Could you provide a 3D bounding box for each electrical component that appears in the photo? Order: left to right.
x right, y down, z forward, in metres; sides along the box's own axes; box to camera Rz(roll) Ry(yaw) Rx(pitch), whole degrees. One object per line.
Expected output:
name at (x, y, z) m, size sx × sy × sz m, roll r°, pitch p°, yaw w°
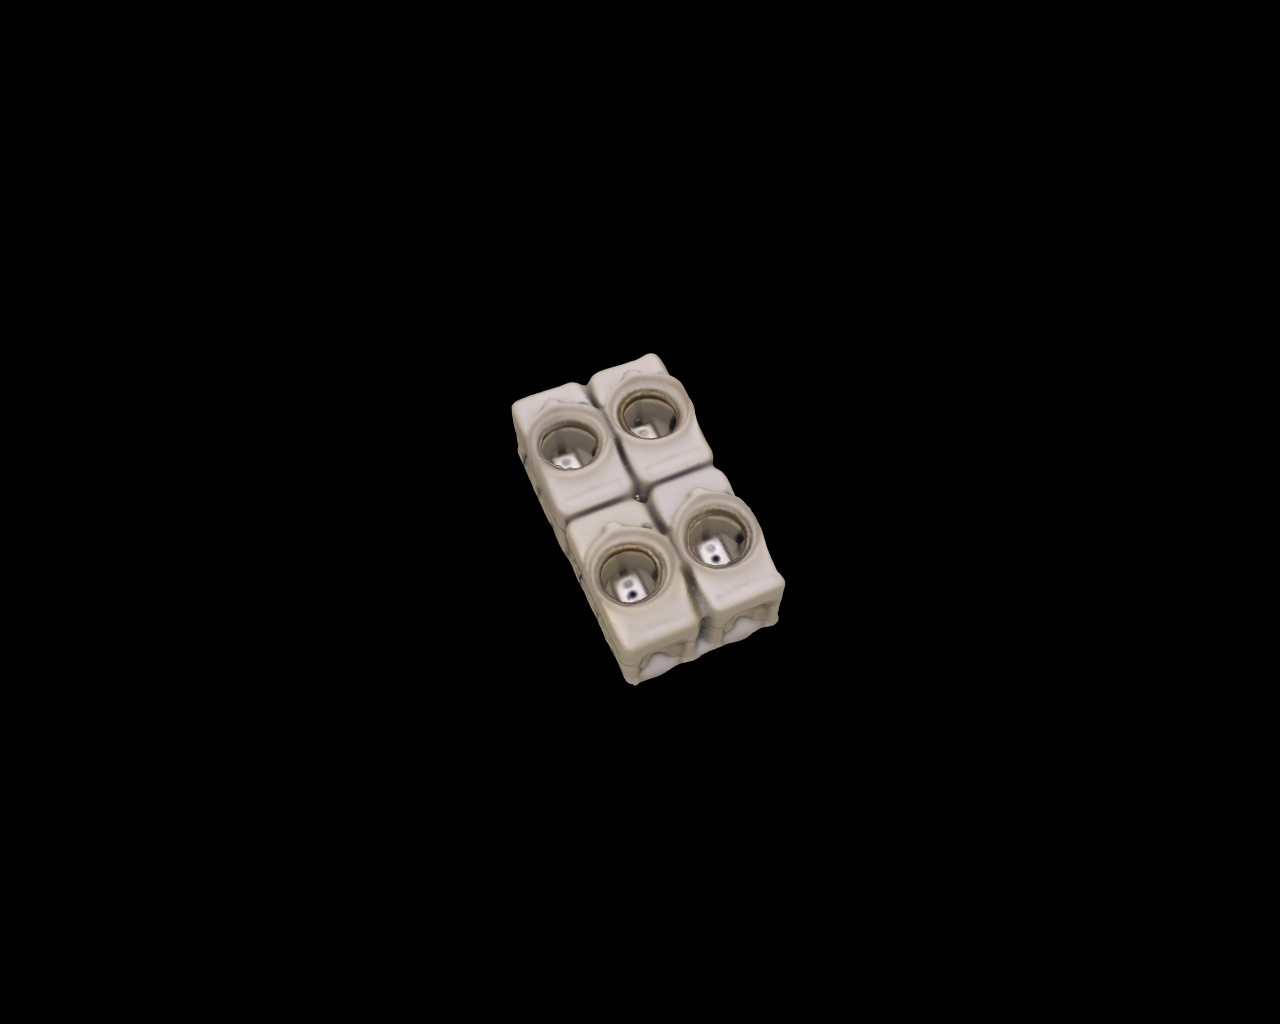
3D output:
electrical component at (0.001, -0.003, 0.650) m, size 0.105 × 0.186 × 0.060 m, roll -21°, pitch -28°, yaw -12°
